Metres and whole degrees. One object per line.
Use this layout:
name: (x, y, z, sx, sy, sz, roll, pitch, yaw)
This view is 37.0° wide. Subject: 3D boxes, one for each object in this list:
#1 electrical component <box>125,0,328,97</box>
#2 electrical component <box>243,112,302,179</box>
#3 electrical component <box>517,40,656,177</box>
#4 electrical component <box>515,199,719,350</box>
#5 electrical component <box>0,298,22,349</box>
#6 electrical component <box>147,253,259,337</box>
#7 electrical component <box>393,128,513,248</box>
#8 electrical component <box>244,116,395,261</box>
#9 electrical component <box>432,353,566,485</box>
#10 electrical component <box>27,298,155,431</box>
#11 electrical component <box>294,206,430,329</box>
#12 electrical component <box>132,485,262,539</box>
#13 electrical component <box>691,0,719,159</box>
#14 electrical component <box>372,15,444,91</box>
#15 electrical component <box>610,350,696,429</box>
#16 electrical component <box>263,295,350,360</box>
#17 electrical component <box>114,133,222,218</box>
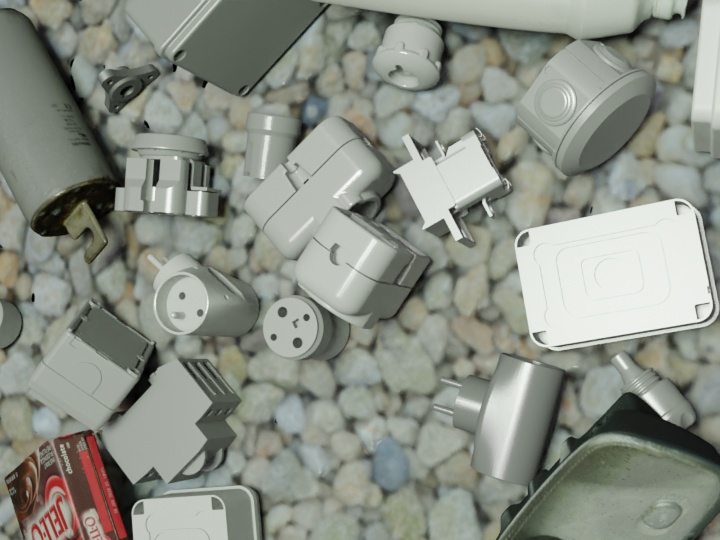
electrical component: (-0.090, -0.189, 0.762, 0.108, 0.109, 0.056, -45, 70, 12)
electrical component: (-0.065, -0.089, 0.781, 0.040, 0.040, 0.046, 10, 95, 21)
electrical component: (0.144, -0.103, 0.681, 0.080, 0.080, 0.051, -47, 66, 11)
electrical component: (0.162, 0.005, 0.677, 0.113, 0.057, 0.078, -12, 82, 20)
electrical component: (-0.298, 0.037, 0.842, 0.040, 0.078, 0.040, -3, 75, 10)
electrical component: (-0.121, 0.015, 0.773, 0.079, 0.077, 0.043, 41, 100, 19)
electrical component: (0.065, -0.059, 0.728, 0.064, 0.042, 0.081, -30, 77, 12)
electrical component: (-0.025, -0.052, 0.754, 0.095, 0.054, 0.059, -44, 73, 12)
electrical component: (0.086, 0.092, 0.705, 0.079, 0.044, 0.077, 16, 91, 21)
electrical component: (-0.197, 0.069, 0.793, 0.062, 0.096, 0.061, 37, 100, -10)
electrical component: (0.000, 0.000, 0.718, 0.054, 0.095, 0.059, 36, 99, 20)
electrical component: (-0.111, 0.213, 0.764, 0.078, 0.057, 0.113, -8, 83, 20)
electrical component: (0.228, -0.111, 0.631, 0.057, 0.113, 0.078, 6, 88, 18)
electrical component: (0.038, -0.159, 0.746, 0.048, 0.048, 0.062, 9, 71, 21)
electrical component: (0.181, 0.078, 0.676, 0.035, 0.035, 0.061, -40, 72, 14)
electrical component: (-0.037, 0.041, 0.750, 0.045, 0.055, 0.045, -2, 85, 21)
electrical component: (-0.142, -0.070, 0.799, 0.078, 0.058, 0.057, 4, 90, 21)
